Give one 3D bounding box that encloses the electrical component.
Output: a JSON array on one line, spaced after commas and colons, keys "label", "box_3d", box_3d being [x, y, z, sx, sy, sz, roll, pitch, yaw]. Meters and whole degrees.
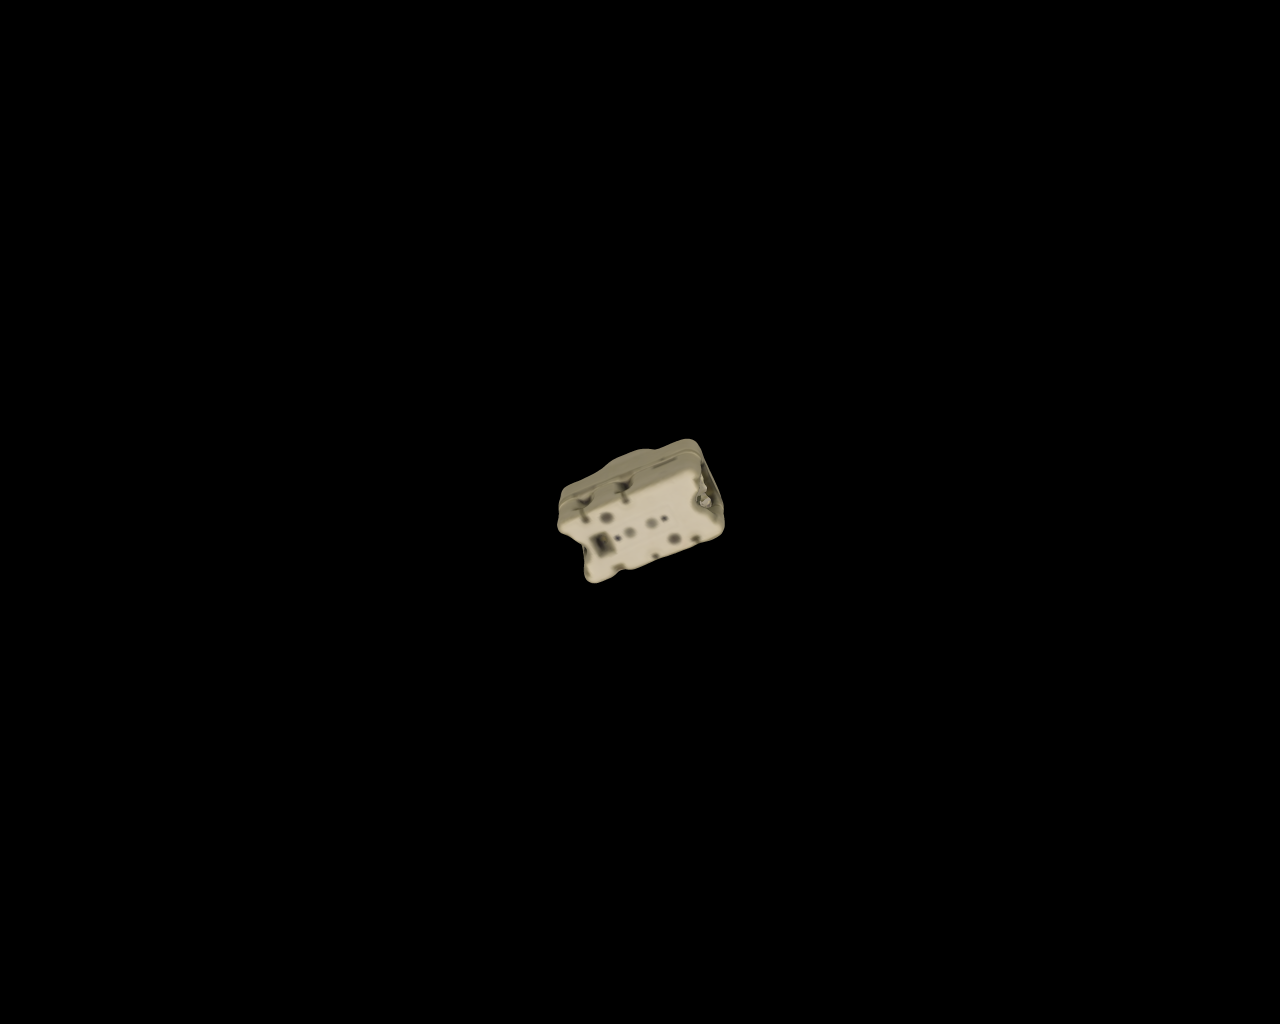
[{"label": "electrical component", "box_3d": [0.001, -0.003, 0.650, 0.089, 0.050, 0.056, -21, 25, 10]}]
